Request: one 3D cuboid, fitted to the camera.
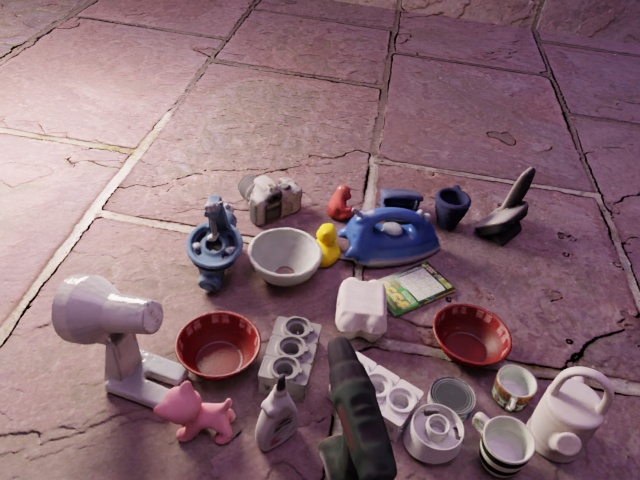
[{"bbox_3d":[-0.136,-0.125,1.465,0.143,0.101,0.136,-23,49,-31],"label":"camera"}]

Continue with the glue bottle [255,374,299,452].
[{"bbox_3d":[-0.068,0.277,0.942,0.078,0.173,0.037,-28,51,-34],"label":"glue bottle"}]

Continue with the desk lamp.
[{"bbox_3d":[-0.343,0.168,1.000,0.203,0.213,0.118,16,41,11],"label":"desk lamp"}]

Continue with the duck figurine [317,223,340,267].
[{"bbox_3d":[0.012,0.005,1.345,0.077,0.086,0.104,14,40,8],"label":"duck figurine"}]

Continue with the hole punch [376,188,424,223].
[{"bbox_3d":[0.209,-0.107,1.501,0.108,0.091,0.101,4,40,-4],"label":"hole punch"}]

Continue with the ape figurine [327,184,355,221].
[{"bbox_3d":[0.057,-0.100,1.471,0.076,0.092,0.077,-3,41,-11],"label":"ape figurine"}]

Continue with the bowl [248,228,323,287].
[{"bbox_3d":[-0.079,0.051,1.286,0.167,0.075,0.167,4,40,-3],"label":"bowl"}]

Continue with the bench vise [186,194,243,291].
[{"bbox_3d":[-0.232,-0.027,1.243,0.121,0.220,0.207,-5,41,-13],"label":"bench vise"}]

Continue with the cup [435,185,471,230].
[{"bbox_3d":[0.339,-0.082,1.488,0.091,0.095,0.118,15,41,10],"label":"cup"}]

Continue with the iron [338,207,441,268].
[{"bbox_3d":[0.179,-0.024,1.360,0.258,0.141,0.118,-4,41,-12],"label":"iron"}]

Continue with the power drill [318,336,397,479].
[{"bbox_3d":[0.049,0.298,0.907,0.076,0.208,0.229,-8,42,-17],"label":"power drill"}]

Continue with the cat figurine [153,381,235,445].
[{"bbox_3d":[-0.207,0.283,0.959,0.128,0.118,0.067,2,40,-5],"label":"cat figurine"}]

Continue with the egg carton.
[{"bbox_3d":[0.087,0.143,1.205,0.107,0.069,0.150,6,40,-1],"label":"egg carton"}]

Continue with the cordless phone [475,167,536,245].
[{"bbox_3d":[0.477,-0.094,1.452,0.094,0.185,0.148,31,46,27],"label":"cordless phone"}]

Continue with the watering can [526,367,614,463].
[{"bbox_3d":[0.432,0.295,0.978,0.101,0.194,0.173,7,40,1],"label":"watering can"}]
